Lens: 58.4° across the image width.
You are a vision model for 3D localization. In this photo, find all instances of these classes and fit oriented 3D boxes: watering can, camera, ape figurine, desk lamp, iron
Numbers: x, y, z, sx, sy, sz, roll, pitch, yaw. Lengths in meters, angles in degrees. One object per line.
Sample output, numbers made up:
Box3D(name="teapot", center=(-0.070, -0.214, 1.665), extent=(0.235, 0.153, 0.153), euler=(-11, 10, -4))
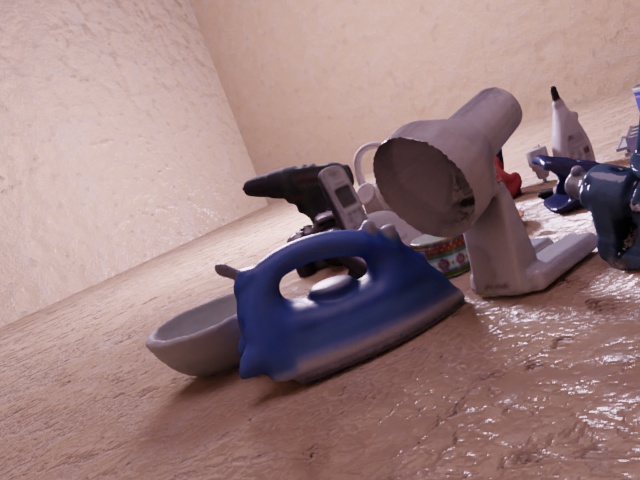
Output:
Box3D(name="watering can", center=(0.125, -0.094, 1.098), extent=(0.101, 0.194, 0.173), euler=(-19, 9, 9))
Box3D(name="camera", center=(0.010, 0.004, 1.072), extent=(0.143, 0.101, 0.137), euler=(-21, 9, -1))
Box3D(name="ape figurine", center=(0.341, -0.120, 1.103), extent=(0.076, 0.092, 0.077), euler=(-27, 11, -35))
Box3D(name="desk lamp", center=(0.176, -0.047, 0.616), extent=(0.204, 0.213, 0.117), euler=(-26, 10, -33))
Box3D(name="iron", center=(0.020, 0.050, 0.618), extent=(0.258, 0.141, 0.118), euler=(-22, 9, -8))

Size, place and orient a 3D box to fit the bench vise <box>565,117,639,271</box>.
Box3D(name="bench vise", center=(0.298, -0.078, 0.505), extent=(0.206, 0.220, 0.122), euler=(-11, 13, 46))

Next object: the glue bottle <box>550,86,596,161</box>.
Box3D(name="glue bottle", center=(0.473, -0.213, 1.101), extent=(0.078, 0.173, 0.037), euler=(-23, 9, -18))

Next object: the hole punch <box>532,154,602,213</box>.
Box3D(name="hole punch", center=(0.384, -0.099, 0.872), extent=(0.101, 0.091, 0.109), euler=(-19, 9, 13))

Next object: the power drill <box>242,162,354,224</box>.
Box3D(name="power drill", center=(-0.026, -0.061, 1.200), extent=(0.229, 0.208, 0.075), euler=(-19, 9, 8))

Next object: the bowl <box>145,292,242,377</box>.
Box3D(name="bowl", center=(-0.128, 0.124, 0.724), extent=(0.167, 0.075, 0.167), euler=(-20, 8, 3))

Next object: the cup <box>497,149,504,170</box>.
Box3D(name="cup", center=(0.343, -0.138, 1.202), extent=(0.091, 0.095, 0.117), euler=(-20, 9, 2))

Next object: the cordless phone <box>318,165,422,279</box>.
Box3D(name="cordless phone", center=(0.076, -0.041, 0.911), extent=(0.093, 0.185, 0.148), euler=(-11, 13, 47))
